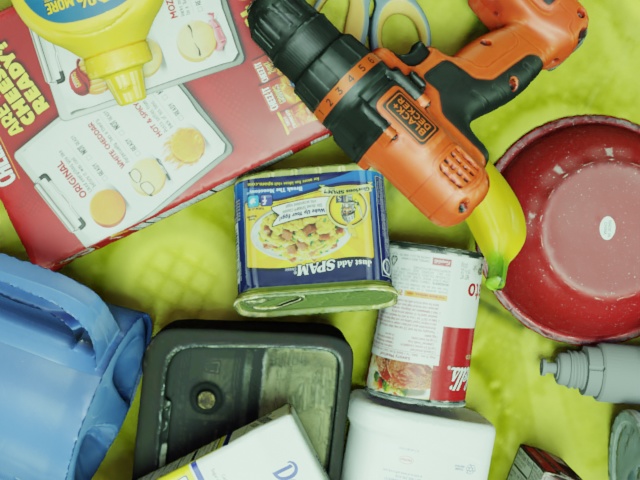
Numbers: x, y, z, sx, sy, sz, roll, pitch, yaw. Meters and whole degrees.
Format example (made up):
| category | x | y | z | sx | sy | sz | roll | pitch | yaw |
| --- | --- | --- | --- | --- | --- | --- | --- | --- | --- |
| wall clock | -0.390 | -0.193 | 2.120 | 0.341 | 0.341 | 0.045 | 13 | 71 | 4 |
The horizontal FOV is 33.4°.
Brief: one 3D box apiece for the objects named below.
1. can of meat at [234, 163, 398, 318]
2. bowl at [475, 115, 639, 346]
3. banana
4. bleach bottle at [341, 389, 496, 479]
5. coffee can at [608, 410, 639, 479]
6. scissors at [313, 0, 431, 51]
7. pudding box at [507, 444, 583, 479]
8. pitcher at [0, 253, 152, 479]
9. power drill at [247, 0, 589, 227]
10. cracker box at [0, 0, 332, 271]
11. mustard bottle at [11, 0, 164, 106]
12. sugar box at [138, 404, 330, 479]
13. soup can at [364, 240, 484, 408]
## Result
| category | x | y | z | sx | sy | sz | roll | pitch | yaw |
| --- | --- | --- | --- | --- | --- | --- | --- | --- | --- |
| can of meat | -0.005 | 0.001 | 0.677 | 0.102 | 0.057 | 0.084 | -4 | 74 | 3 |
| bowl | 0.188 | -0.007 | 0.715 | 0.162 | 0.055 | 0.162 | 0 | 90 | 0 |
| banana | 0.074 | -0.056 | 0.701 | 0.198 | 0.069 | 0.037 | 50 | 122 | 16 |
| bleach bottle | 0.044 | 0.233 | 0.713 | 0.102 | 0.068 | 0.251 | 11 | 92 | -7 |
| coffee can | 0.270 | 0.159 | 0.692 | 0.140 | 0.103 | 0.103 | -2 | 91 | 0 |
| scissors | 0.048 | -0.198 | 0.733 | 0.096 | 0.016 | 0.202 | 18 | 91 | -1 |
| pudding box | 0.135 | 0.198 | 0.700 | 0.039 | 0.090 | 0.113 | 24 | 91 | 1 |
| pitcher | -0.238 | 0.062 | 0.679 | 0.243 | 0.145 | 0.149 | 20 | 93 | 3 |
| power drill | 0.069 | -0.123 | 0.676 | 0.184 | 0.057 | 0.187 | 46 | 64 | 0 |
| cracker box | -0.120 | -0.097 | 0.709 | 0.213 | 0.072 | 0.164 | -26 | 89 | 2 |
| mustard bottle | -0.143 | -0.173 | 0.633 | 0.096 | 0.058 | 0.191 | -17 | 102 | 5 |
| sugar box | -0.075 | 0.178 | 0.631 | 0.176 | 0.048 | 0.093 | -26 | 92 | -2 |
| soup can | 0.070 | 0.054 | 0.710 | 0.068 | 0.068 | 0.102 | 8 | 90 | 0 |
